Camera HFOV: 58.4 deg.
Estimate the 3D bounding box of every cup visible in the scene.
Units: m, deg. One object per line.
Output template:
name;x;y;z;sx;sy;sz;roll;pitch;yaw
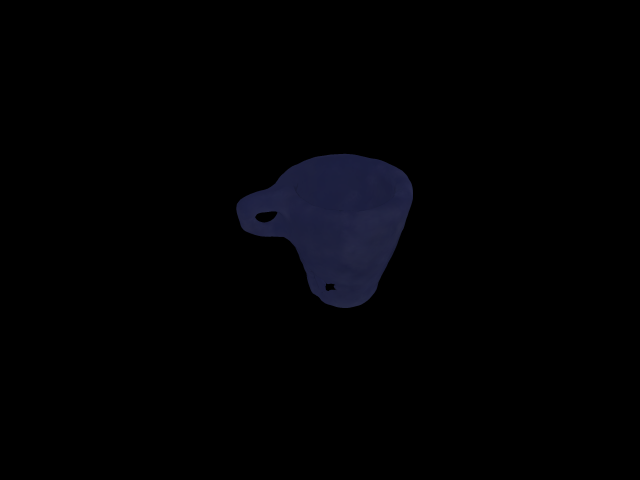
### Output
cup;0.004;0.001;0.400;0.118;0.095;0.091;-8;35;-11
